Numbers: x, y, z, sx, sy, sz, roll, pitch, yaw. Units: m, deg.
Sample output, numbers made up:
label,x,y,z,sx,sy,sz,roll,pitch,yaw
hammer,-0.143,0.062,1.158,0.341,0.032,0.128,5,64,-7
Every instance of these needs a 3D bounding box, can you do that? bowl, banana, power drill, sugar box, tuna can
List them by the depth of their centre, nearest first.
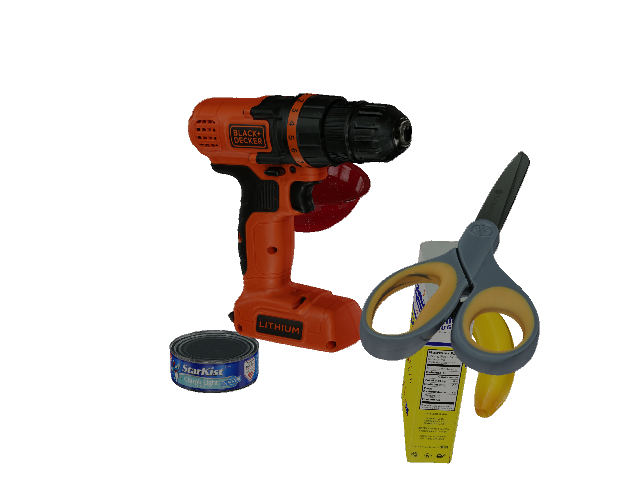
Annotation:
label,x,y,z,sx,sy,sz,roll,pitch,yaw
power drill,-0.010,-0.016,0.786,0.185,0.188,0.057,7,20,36
sugar box,0.099,0.097,0.917,0.048,0.176,0.093,0,32,-1
tuna can,-0.102,0.116,1.023,0.086,0.034,0.086,1,15,0
banana,0.172,0.112,1.136,0.069,0.037,0.198,-24,34,3
bowl,-0.024,-0.054,1.264,0.162,0.055,0.162,6,26,-3

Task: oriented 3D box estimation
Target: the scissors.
label,x,y,z,sx,sy,sz,roll,pitch,yaw
scissors,0.099,0.010,0.571,0.096,0.016,0.201,24,43,31
